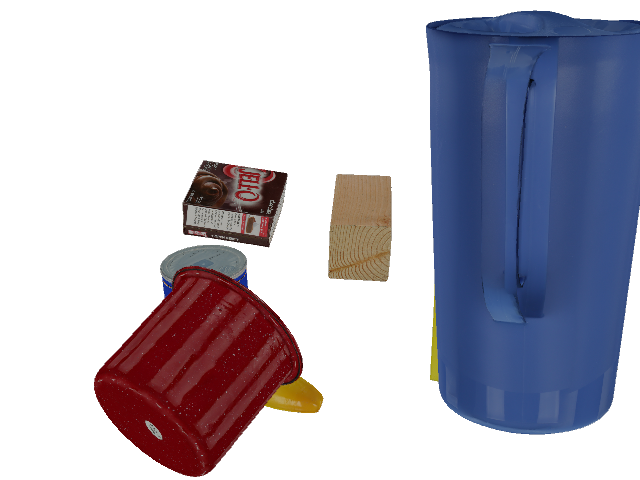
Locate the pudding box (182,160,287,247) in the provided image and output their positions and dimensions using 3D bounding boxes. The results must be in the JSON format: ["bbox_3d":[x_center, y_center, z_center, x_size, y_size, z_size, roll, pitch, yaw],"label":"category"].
[{"bbox_3d":[-0.084,-0.038,1.066,0.090,0.039,0.113,8,29,2],"label":"pudding box"}]

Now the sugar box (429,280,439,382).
[{"bbox_3d":[0.139,0.034,0.846,0.093,0.176,0.048,9,23,23],"label":"sugar box"}]

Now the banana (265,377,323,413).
[{"bbox_3d":[-0.073,0.085,0.861,0.069,0.037,0.198,-14,32,-26],"label":"banana"}]

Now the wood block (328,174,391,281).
[{"bbox_3d":[0.063,-0.023,1.639,0.091,0.090,0.206,3,25,2],"label":"wood block"}]

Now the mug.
[{"bbox_3d":[-0.077,0.077,0.601,0.081,0.093,0.117,-49,15,-31],"label":"mug"}]

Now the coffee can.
[{"bbox_3d":[-0.135,0.089,1.290,0.103,0.140,0.103,-2,25,1],"label":"coffee can"}]

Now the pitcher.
[{"bbox_3d":[0.123,-0.011,0.630,0.149,0.243,0.145,-8,17,-24],"label":"pitcher"}]
